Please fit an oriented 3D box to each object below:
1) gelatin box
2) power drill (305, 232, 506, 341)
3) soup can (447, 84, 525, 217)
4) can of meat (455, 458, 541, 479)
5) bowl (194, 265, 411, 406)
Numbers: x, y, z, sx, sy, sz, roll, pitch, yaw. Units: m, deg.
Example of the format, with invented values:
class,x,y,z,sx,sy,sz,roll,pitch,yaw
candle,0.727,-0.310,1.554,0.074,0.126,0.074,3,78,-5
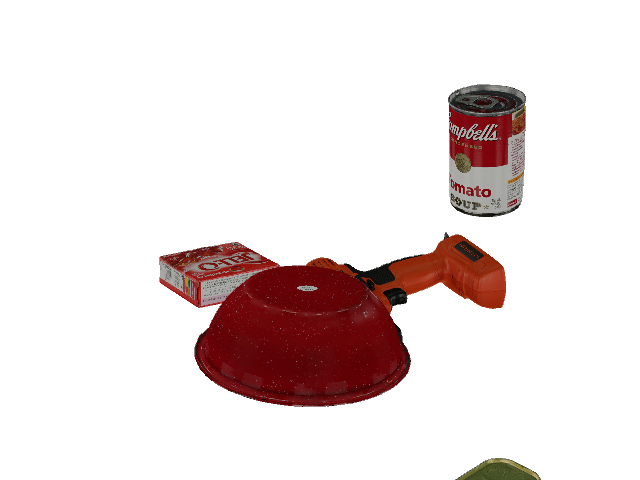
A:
class,x,y,z,sx,sy,sz,roll,pitch,yaw
gelatin box,-0.093,0.030,0.983,0.089,0.030,0.073,-11,23,-34
power drill,0.092,0.054,1.096,0.187,0.057,0.185,-11,27,-20
soup can,0.149,-0.081,0.960,0.068,0.102,0.068,-3,29,2
can of meat,0.136,0.244,0.889,0.101,0.084,0.058,-21,28,-37
bowl,-0.012,0.060,0.786,0.162,0.055,0.162,3,20,-1
